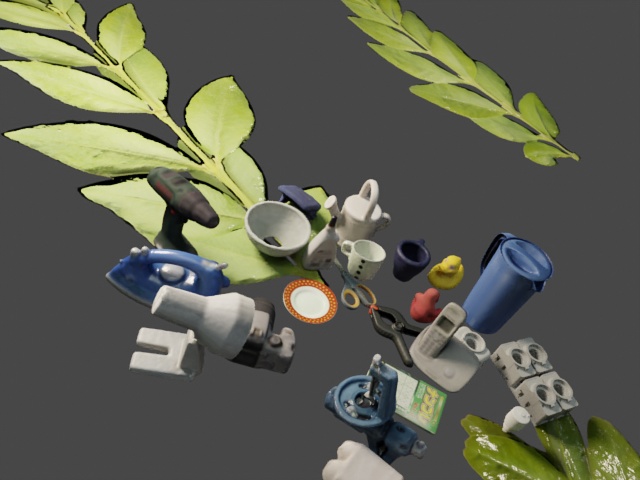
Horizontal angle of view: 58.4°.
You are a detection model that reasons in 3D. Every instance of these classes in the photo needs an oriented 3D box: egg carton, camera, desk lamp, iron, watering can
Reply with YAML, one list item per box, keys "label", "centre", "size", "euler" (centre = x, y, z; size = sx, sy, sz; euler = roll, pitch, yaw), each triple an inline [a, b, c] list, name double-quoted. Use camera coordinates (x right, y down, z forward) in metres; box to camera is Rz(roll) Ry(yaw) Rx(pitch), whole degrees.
- label: "egg carton"
  centre: [0.081, 0.444, 1.039]
  size: [0.150, 0.069, 0.107]
  euler: [36, 45, 14]
- label: "camera"
  centre: [-0.116, 0.187, 1.189]
  size: [0.143, 0.101, 0.137]
  euler: [16, 43, -7]
- label: "desk lamp"
  centre: [-0.239, 0.173, 1.069]
  size: [0.203, 0.213, 0.118]
  euler: [11, 44, -12]
- label: "iron"
  centre: [-0.315, 0.068, 1.195]
  size: [0.258, 0.141, 0.118]
  euler: [14, 44, -9]
- label: "watering can"
  centre: [0.099, -0.069, 1.463]
  size: [0.173, 0.194, 0.100]
  euler: [-7, 50, -28]

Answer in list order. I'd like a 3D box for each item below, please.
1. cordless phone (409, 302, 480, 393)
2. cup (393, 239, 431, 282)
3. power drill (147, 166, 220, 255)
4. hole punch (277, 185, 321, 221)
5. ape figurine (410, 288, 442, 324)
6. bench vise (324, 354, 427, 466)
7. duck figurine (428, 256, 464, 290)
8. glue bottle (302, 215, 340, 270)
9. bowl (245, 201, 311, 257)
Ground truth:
- label: "cordless phone"
  centre: [0.291, 0.232, 1.250]
  size: [0.147, 0.185, 0.094]
  euler: [37, 45, 16]
- label: "cup"
  centre: [0.229, 0.053, 1.468]
  size: [0.091, 0.095, 0.118]
  euler: [31, 44, 9]
- label: "power drill"
  centre: [-0.305, -0.046, 1.263]
  size: [0.076, 0.208, 0.229]
  euler: [-25, 61, -38]
- label: "hole punch"
  centre: [-0.057, -0.102, 1.506]
  size: [0.108, 0.091, 0.101]
  euler: [38, 45, 16]
- label: "ape figurine"
  centre: [0.261, 0.153, 1.384]
  size: [0.076, 0.092, 0.077]
  euler: [-16, 55, -33]
- label: "bench vise"
  centre: [0.124, 0.310, 1.078]
  size: [0.207, 0.219, 0.121]
  euler: [25, 43, 3]
- label: "duck figurine"
  centre: [0.340, 0.076, 1.498]
  size: [0.105, 0.086, 0.077]
  euler: [-11, 53, -31]
- label: "glue bottle"
  centre: [0.013, 0.005, 1.369]
  size: [0.078, 0.173, 0.037]
  euler: [1, 47, -21]
- label: "bowl"
  centre: [-0.109, -0.014, 1.410]
  size: [0.168, 0.074, 0.167]
  euler: [12, 44, -11]
